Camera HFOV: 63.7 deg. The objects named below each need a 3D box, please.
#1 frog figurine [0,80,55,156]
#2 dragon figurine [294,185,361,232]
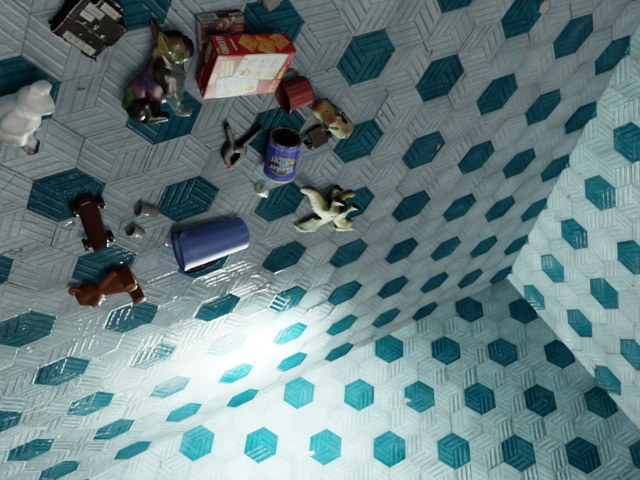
[{"bbox_3d":[-0.639,-0.277,1.101,0.122,0.141,0.156,22,-37,-19],"label":"frog figurine"},{"bbox_3d":[0.006,-0.097,1.921,0.409,0.124,0.239,11,-45,-46],"label":"dragon figurine"}]
